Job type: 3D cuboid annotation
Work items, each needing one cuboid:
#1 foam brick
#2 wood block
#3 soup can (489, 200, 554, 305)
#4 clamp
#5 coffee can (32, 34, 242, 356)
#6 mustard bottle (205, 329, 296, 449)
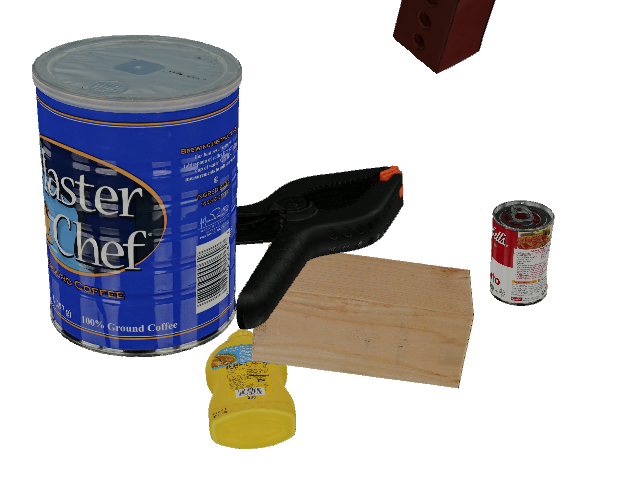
[{"bbox_3d":[0.096,-0.178,0.815,0.051,0.053,0.078,-33,-26,-28],"label":"foam brick"},{"bbox_3d":[0.041,0.074,1.063,0.206,0.090,0.090,8,28,1],"label":"wood block"},{"bbox_3d":[0.228,0.014,1.214,0.068,0.102,0.068,-2,30,1],"label":"soup can"},{"bbox_3d":[-0.029,-0.012,0.763,0.209,0.036,0.165,-28,36,-37],"label":"clamp"},{"bbox_3d":[-0.094,-0.025,0.558,0.103,0.140,0.103,3,27,-2],"label":"coffee can"},{"bbox_3d":[-0.086,0.162,1.247,0.096,0.058,0.191,-5,29,-6],"label":"mustard bottle"}]
